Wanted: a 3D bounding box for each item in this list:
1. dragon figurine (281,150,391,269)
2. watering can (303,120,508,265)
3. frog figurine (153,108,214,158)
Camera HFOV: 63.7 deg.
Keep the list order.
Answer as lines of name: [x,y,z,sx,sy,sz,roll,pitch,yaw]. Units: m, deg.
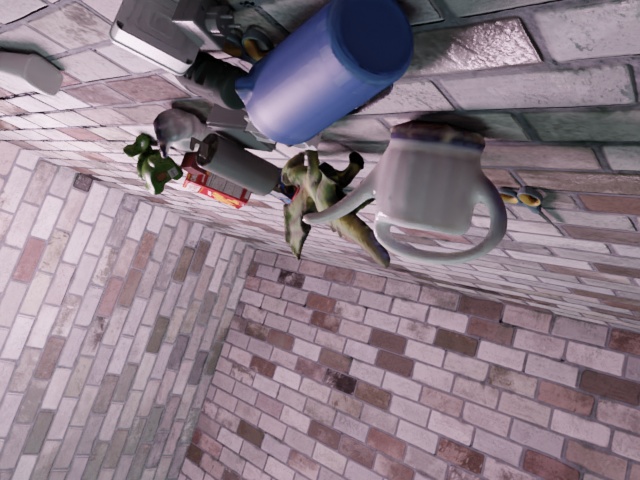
dragon figurine: [0.003,-0.054,1.068,0.122,0.419,0.238,7,138,-31]
watering can: [0.132,-0.086,0.841,0.349,0.223,0.104,13,-174,27]
frog figurine: [-0.293,-0.247,1.178,0.160,0.124,0.135,-17,170,-17]
